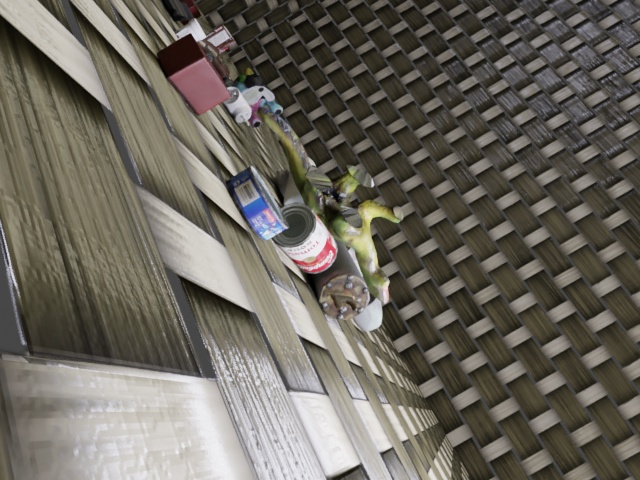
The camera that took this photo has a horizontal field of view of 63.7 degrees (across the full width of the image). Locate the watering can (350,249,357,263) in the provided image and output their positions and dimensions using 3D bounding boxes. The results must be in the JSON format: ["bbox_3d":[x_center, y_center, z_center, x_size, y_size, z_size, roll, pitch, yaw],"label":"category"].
[{"bbox_3d":[0.080,0.057,1.429,0.341,0.104,0.229,59,2,-34],"label":"watering can"}]

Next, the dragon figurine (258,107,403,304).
[{"bbox_3d":[0.003,-0.049,0.983,0.412,0.124,0.238,47,-35,8],"label":"dragon figurine"}]
